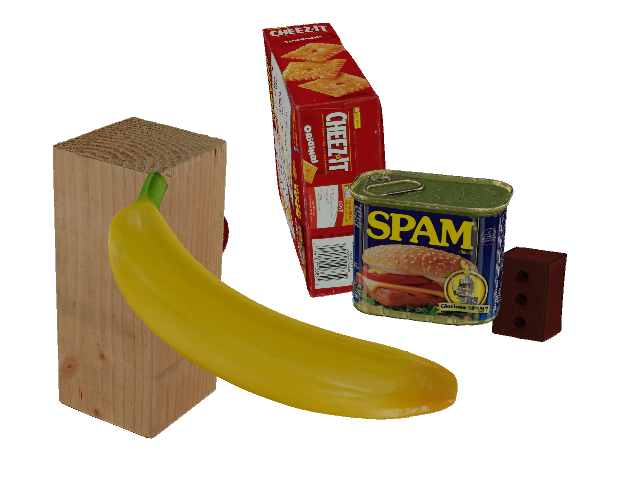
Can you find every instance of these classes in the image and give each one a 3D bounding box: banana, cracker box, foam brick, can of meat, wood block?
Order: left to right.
[{"bbox_3d":[-0.132,0.026,0.783,0.090,0.206,0.090,16,26,25],"label":"wood block"},{"bbox_3d":[-0.034,0.031,0.482,0.198,0.069,0.037,35,-24,25],"label":"banana"},{"bbox_3d":[0.002,-0.076,0.900,0.072,0.164,0.214,-7,27,-6],"label":"cracker box"},{"bbox_3d":[0.070,0.005,0.692,0.102,0.084,0.057,7,23,16],"label":"can of meat"},{"bbox_3d":[0.196,0.050,0.999,0.053,0.078,0.051,8,15,30],"label":"foam brick"}]

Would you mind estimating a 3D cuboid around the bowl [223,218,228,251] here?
[{"bbox_3d":[-0.173,-0.015,1.036,0.162,0.055,0.162,-6,40,5],"label":"bowl"}]
